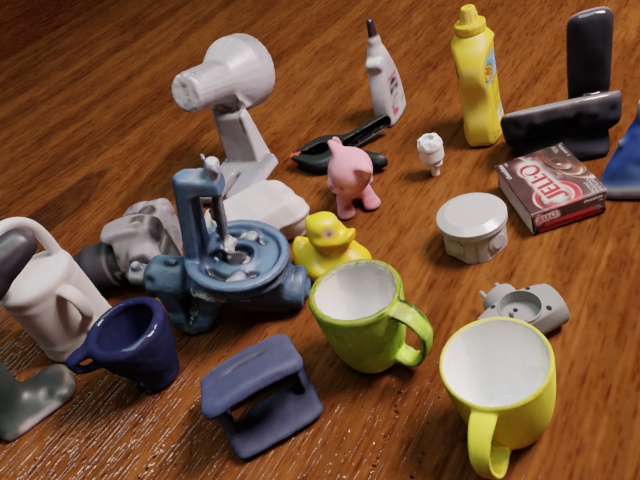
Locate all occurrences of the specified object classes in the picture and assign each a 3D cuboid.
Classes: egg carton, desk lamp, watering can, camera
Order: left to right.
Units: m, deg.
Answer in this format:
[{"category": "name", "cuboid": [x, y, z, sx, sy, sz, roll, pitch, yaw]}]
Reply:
[{"category": "watering can", "cuboid": [-0.358, 0.058, 0.725, 0.172, 0.194, 0.101, -7, 40, 18]}, {"category": "camera", "cuboid": [-0.278, 0.010, 0.823, 0.136, 0.101, 0.143, -16, 38, 7]}, {"category": "desk lamp", "cuboid": [-0.145, -0.199, 0.922, 0.117, 0.214, 0.203, 1, 43, 27]}, {"category": "egg carton", "cuboid": [-0.092, -0.022, 0.799, 0.150, 0.069, 0.107, -32, 38, -13]}]

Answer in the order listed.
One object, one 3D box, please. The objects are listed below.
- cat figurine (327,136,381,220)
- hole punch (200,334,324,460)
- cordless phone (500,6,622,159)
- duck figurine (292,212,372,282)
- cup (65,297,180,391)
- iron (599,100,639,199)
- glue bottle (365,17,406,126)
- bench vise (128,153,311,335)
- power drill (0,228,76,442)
[{"category": "cat figurine", "cuboid": [0.038, -0.097, 0.789, 0.067, 0.118, 0.127, -19, 37, 3]}, {"category": "hole punch", "cuboid": [-0.067, 0.142, 0.568, 0.109, 0.091, 0.100, -29, 38, -9]}, {"category": "cordless phone", "cuboid": [0.302, -0.196, 0.728, 0.147, 0.185, 0.094, -12, 38, 12]}, {"category": "duck figurine", "cuboid": [0.007, 0.003, 0.708, 0.104, 0.086, 0.078, 8, 46, 32]}, {"category": "cup", "cuboid": [-0.211, 0.133, 0.645, 0.118, 0.095, 0.091, -30, 38, -11]}, {"category": "iron", "cuboid": [0.433, -0.141, 0.635, 0.258, 0.142, 0.118, -18, 37, 4]}, {"category": "glue bottle", "cuboid": [0.099, -0.276, 0.933, 0.037, 0.173, 0.078, 2, 43, 28]}, {"category": "bench vise", "cuboid": [-0.135, 0.016, 0.648, 0.207, 0.220, 0.121, -20, 37, 1]}, {"category": "power drill", "cuboid": [-0.375, 0.121, 0.643, 0.230, 0.209, 0.075, -37, 40, -19]}]
